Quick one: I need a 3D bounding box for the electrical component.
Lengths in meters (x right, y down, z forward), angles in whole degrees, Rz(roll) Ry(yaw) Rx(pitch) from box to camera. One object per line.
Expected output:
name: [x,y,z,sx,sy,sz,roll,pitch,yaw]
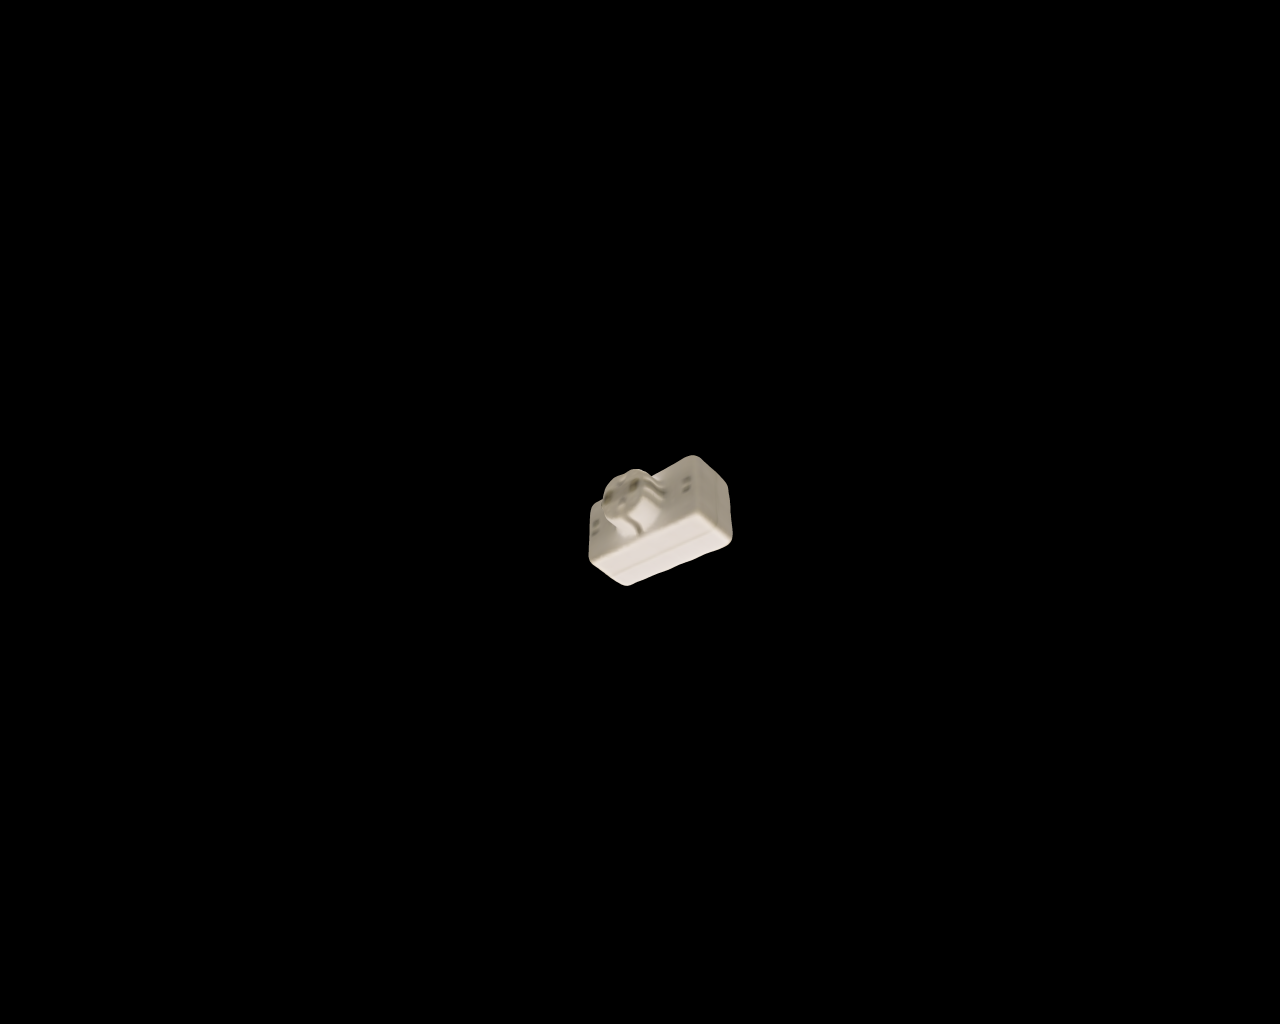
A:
electrical component: [0.001,-0.003,0.650,0.083,0.047,0.075,-25,-45,28]
